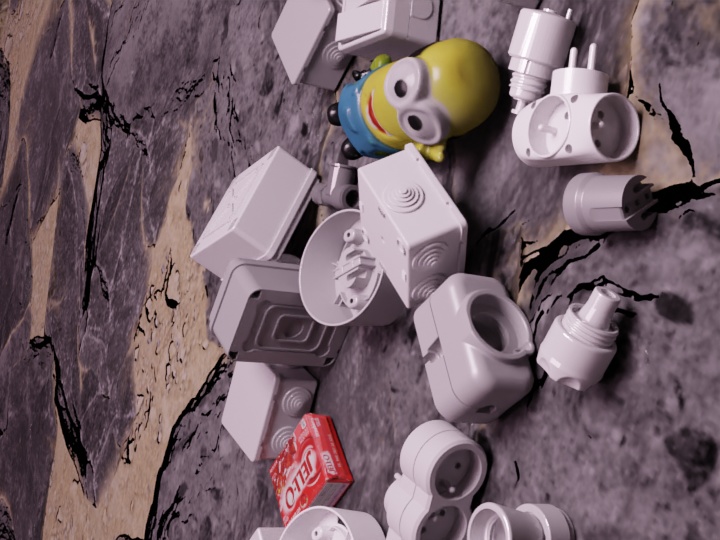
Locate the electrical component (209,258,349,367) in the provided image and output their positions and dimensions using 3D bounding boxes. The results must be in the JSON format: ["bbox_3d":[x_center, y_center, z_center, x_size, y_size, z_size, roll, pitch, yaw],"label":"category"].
[{"bbox_3d":[-0.070,0.038,0.963,0.057,0.113,0.078,50,125,48],"label":"electrical component"}]

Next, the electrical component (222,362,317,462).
[{"bbox_3d":[-0.087,0.127,1.032,0.100,0.048,0.099,35,113,57],"label":"electrical component"}]

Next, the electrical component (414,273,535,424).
[{"bbox_3d":[0.082,0.053,0.759,0.059,0.054,0.095,-48,44,43],"label":"electrical component"}]

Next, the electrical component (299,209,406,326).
[{"bbox_3d":[0.000,0.000,0.901,0.099,0.064,0.099,-22,64,56],"label":"electrical component"}]

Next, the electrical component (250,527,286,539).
[{"bbox_3d":[-0.060,0.268,0.935,0.047,0.066,0.076,-58,38,35],"label":"electrical component"}]

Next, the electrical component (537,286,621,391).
[{"bbox_3d":[0.141,0.040,0.672,0.043,0.043,0.062,54,127,50],"label":"electrical component"}]

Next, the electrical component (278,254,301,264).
[{"bbox_3d":[-0.088,0.035,1.053,0.077,0.043,0.079,-41,34,48],"label":"electrical component"}]

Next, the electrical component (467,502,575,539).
[{"bbox_3d":[0.104,0.172,0.691,0.045,0.055,0.045,-22,64,56],"label":"electrical component"}]

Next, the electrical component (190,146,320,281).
[{"bbox_3d":[-0.104,-0.052,1.060,0.109,0.056,0.108,-25,34,55],"label":"electrical component"}]

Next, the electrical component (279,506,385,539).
[{"bbox_3d":[-0.022,0.243,0.877,0.099,0.064,0.099,-22,64,56],"label":"electrical component"}]

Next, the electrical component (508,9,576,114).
[{"bbox_3d":[0.123,-0.147,0.753,0.040,0.040,0.078,35,113,57],"label":"electrical component"}]

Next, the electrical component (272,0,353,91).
[{"bbox_3d":[-0.038,-0.233,1.040,0.099,0.048,0.099,-59,37,34],"label":"electrical component"}]

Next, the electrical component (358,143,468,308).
[{"bbox_3d":[0.037,-0.031,0.810,0.099,0.048,0.099,59,165,31],"label":"electrical component"}]

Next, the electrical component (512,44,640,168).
[{"bbox_3d":[0.142,-0.108,0.706,0.077,0.044,0.079,4,87,60],"label":"electrical component"}]

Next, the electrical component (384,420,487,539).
[{"bbox_3d":[0.043,0.176,0.796,0.074,0.052,0.138,30,109,58],"label":"electrical component"}]

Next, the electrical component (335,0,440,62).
[{"bbox_3d":[0.019,-0.219,0.927,0.096,0.061,0.061,-2,81,59],"label":"electrical component"}]

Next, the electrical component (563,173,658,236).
[{"bbox_3d":[0.157,-0.041,0.672,0.046,0.040,0.040,3,85,54],"label":"electrical component"}]

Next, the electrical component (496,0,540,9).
[{"bbox_3d":[0.112,-0.247,0.791,0.083,0.047,0.075,-65,33,26],"label":"electrical component"}]
